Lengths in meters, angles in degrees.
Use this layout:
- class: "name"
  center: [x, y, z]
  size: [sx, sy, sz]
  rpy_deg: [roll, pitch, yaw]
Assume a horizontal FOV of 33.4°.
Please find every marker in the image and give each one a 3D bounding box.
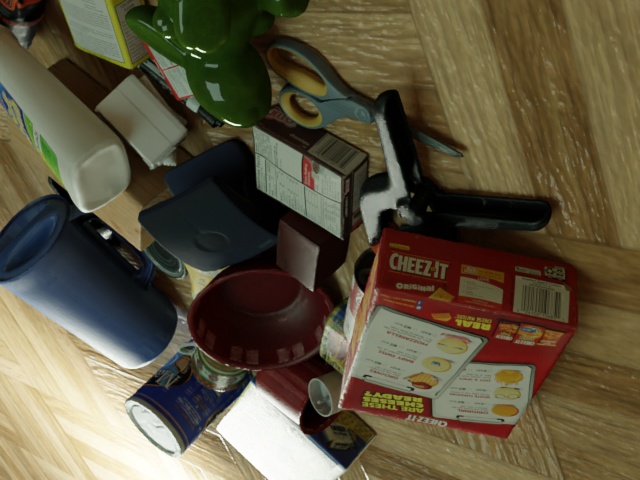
- class: "marker"
  center: [-0.142, -0.152, 1.070]
  size: [0.121, 0.020, 0.020]
  rpy_deg: [39, 149, 12]

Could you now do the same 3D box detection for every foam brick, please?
- class: "foam brick"
  center: [-0.007, 0.001, 1.054]
  size: [0.053, 0.051, 0.078]
  rpy_deg: [36, 148, 19]

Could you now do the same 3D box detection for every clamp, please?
- class: "clamp"
  center: [0.079, -0.040, 0.902]
  size: [0.164, 0.036, 0.210]
  rpy_deg: [40, 154, -8]
- class: "clamp"
  center: [-0.292, -0.014, 1.404]
  size: [0.120, 0.039, 0.171]
  rpy_deg: [30, 151, 24]

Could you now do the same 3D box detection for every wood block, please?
- class: "wood block"
  center: [-0.243, -0.097, 1.192]
  size: [0.206, 0.090, 0.090]
  rpy_deg: [38, 149, 15]

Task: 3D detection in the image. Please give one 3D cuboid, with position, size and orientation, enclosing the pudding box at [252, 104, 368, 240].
- class: "pudding box"
  center: [-0.010, -0.063, 0.995]
  size: [0.114, 0.039, 0.090]
  rpy_deg: [33, 148, 25]

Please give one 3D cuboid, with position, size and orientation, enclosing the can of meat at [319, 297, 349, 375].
- class: "can of meat"
  center: [0.049, 0.112, 1.113]
  size: [0.084, 0.057, 0.102]
  rpy_deg: [39, 149, 18]

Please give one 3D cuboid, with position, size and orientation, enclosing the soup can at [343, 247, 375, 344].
- class: "soup can"
  center: [0.060, 0.060, 1.024]
  size: [0.068, 0.068, 0.102]
  rpy_deg: [35, 148, 18]

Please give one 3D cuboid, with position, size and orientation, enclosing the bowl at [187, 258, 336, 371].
- class: "bowl"
  center: [-0.062, 0.070, 1.156]
  size: [0.162, 0.055, 0.162]
  rpy_deg: [-2, 134, -3]

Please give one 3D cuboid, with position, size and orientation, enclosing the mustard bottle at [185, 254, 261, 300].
- class: "mustard bottle"
  center: [-0.105, 0.059, 1.235]
  size: [0.096, 0.058, 0.191]
  rpy_deg: [14, 139, 21]

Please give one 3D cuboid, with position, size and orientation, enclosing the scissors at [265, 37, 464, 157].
- class: "scissors"
  center: [0.031, -0.102, 0.918]
  size: [0.202, 0.016, 0.096]
  rpy_deg: [38, 150, 14]

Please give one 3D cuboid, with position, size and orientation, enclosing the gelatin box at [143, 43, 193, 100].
- class: "gelatin box"
  center: [-0.122, -0.175, 1.007]
  size: [0.089, 0.030, 0.073]
  rpy_deg: [-3, 124, 52]

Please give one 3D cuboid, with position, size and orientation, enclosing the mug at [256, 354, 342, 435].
- class: "mug"
  center: [-0.016, 0.153, 1.224]
  size: [0.082, 0.093, 0.117]
  rpy_deg: [32, 117, 32]

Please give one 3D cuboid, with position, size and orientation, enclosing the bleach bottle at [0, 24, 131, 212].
- class: "bleach bottle"
  center: [-0.299, -0.145, 1.111]
  size: [0.251, 0.068, 0.102]
  rpy_deg: [45, 158, 22]

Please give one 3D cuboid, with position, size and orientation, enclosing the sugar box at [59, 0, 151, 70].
- class: "sugar box"
  center: [-0.217, -0.256, 1.014]
  size: [0.093, 0.048, 0.176]
  rpy_deg: [25, 141, 33]

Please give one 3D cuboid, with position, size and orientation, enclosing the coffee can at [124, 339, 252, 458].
- class: "coffee can"
  center: [-0.173, 0.203, 1.412]
  size: [0.103, 0.140, 0.103]
  rpy_deg: [32, 147, 23]

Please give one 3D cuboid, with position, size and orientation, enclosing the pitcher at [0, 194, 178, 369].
- class: "pitcher"
  center: [-0.286, 0.057, 1.365]
  size: [0.149, 0.145, 0.242]
  rpy_deg: [8, 151, 46]

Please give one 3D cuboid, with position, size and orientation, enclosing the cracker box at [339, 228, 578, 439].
- class: "cracker box"
  center: [0.113, 0.087, 0.930]
  size: [0.164, 0.072, 0.214]
  rpy_deg: [11, 145, -1]

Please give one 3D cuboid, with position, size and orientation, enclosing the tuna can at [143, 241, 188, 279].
- class: "tuna can"
  center: [-0.182, 0.005, 1.294]
  size: [0.086, 0.033, 0.086]
  rpy_deg: [32, 147, 23]

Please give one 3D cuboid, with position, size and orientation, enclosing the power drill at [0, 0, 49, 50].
- class: "power drill"
  center: [-0.364, -0.303, 1.131]
  size: [0.187, 0.057, 0.185]
  rpy_deg: [42, 147, 1]
